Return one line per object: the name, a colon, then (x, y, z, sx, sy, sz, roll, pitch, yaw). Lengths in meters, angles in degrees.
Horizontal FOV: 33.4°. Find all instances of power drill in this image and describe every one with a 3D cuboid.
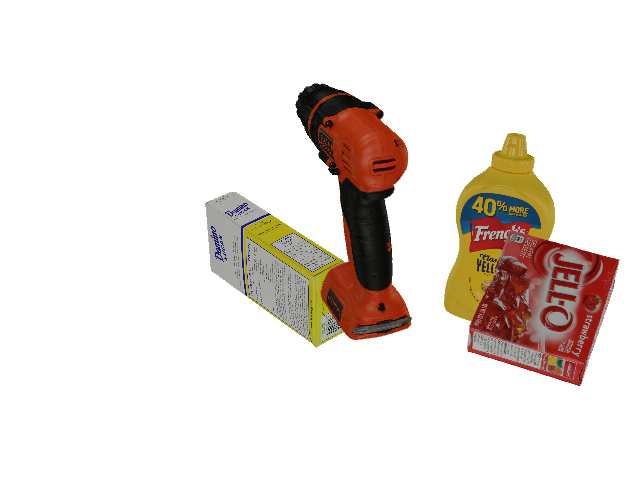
power drill: (0.024, -0.027, 0.880, 0.057, 0.188, 0.184, -12, 25, -11)

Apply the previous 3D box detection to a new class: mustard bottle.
mustard bottle: (0.181, -0.012, 1.060, 0.096, 0.192, 0.058, 12, 20, 21)

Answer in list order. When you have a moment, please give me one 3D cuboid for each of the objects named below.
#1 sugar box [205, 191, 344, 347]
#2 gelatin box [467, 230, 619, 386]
sugar box: (-0.048, 0.026, 1.095, 0.048, 0.093, 0.176, -25, 42, -31)
gelatin box: (0.141, 0.040, 0.673, 0.073, 0.089, 0.030, 17, -38, 18)
